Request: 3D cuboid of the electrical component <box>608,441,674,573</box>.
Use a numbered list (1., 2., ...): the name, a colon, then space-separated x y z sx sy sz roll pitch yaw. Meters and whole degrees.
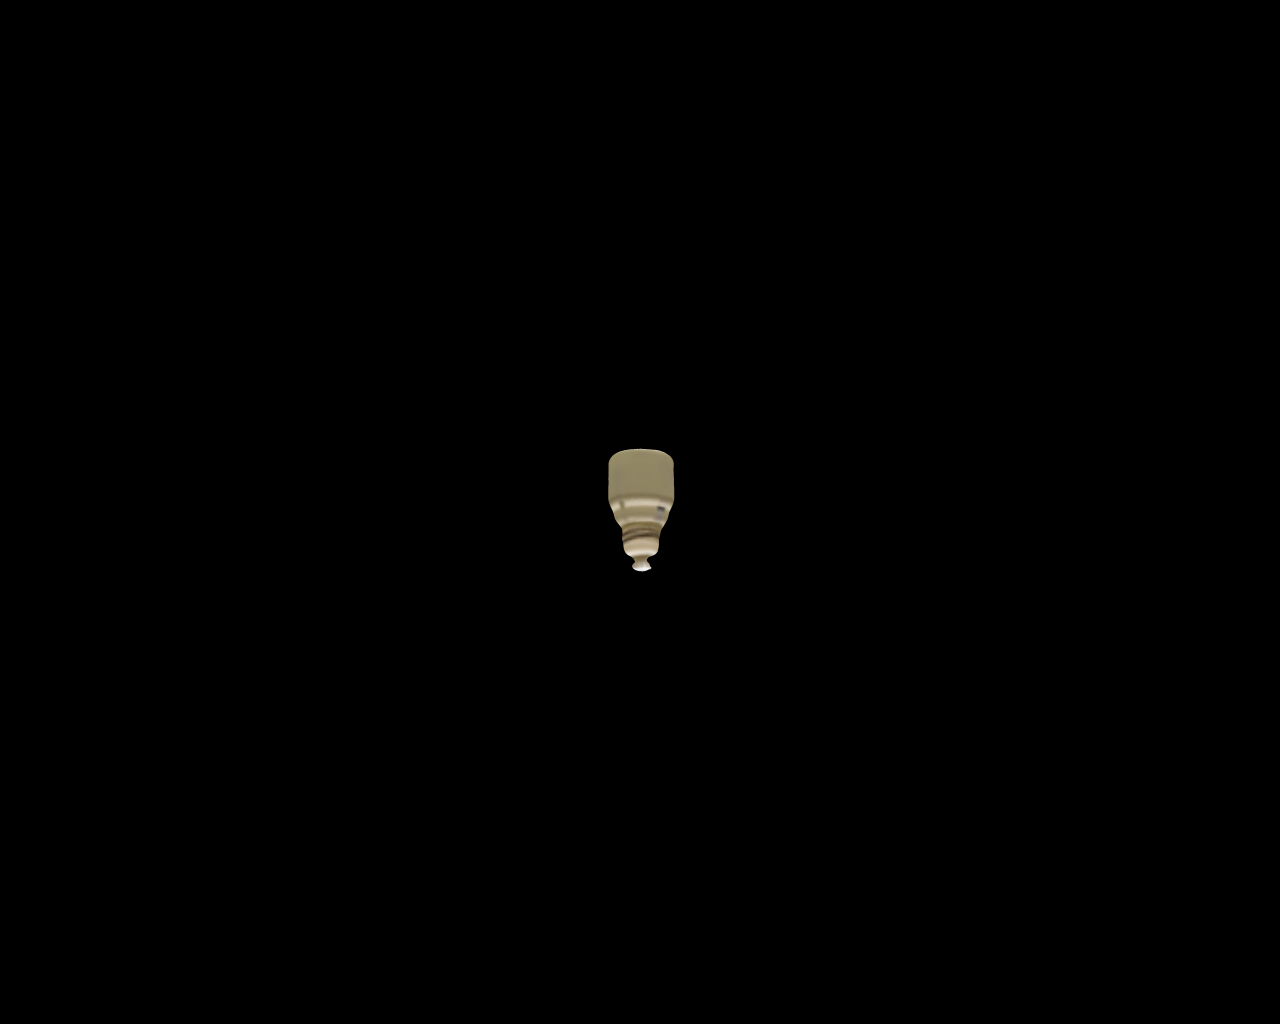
1. electrical component: 0.001 -0.003 0.650 0.040 0.078 0.040 0 -14 0
